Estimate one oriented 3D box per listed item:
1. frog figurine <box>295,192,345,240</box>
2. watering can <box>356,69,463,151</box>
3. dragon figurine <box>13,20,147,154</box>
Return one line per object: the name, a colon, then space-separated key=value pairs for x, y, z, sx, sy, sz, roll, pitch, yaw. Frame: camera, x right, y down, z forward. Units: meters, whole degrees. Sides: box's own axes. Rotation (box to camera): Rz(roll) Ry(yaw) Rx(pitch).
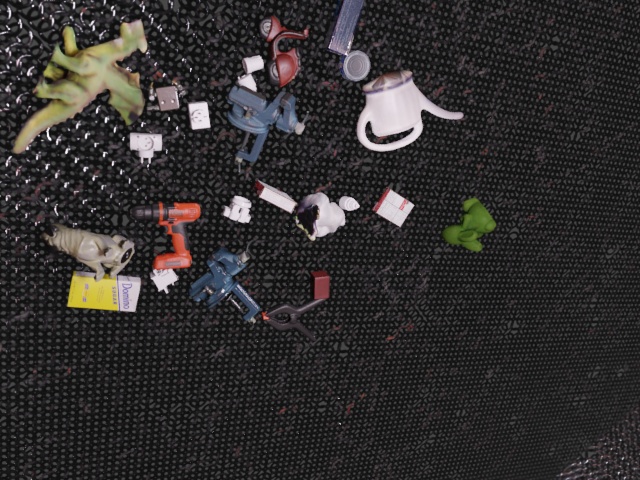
frog figurine: x=0.005 y=-0.079 z=1.565 sx=0.161 sy=0.123 sz=0.136 roll=-24 pitch=112 yaw=-51
watering can: x=0.258 y=-0.398 z=1.531 sx=0.349 sy=0.105 sz=0.220 roll=-22 pitch=115 yaw=-11
dragon figurine: x=-0.547 y=-0.357 z=1.250 sx=0.241 sy=0.124 sz=0.407 roll=22 pitch=101 yaw=-34
